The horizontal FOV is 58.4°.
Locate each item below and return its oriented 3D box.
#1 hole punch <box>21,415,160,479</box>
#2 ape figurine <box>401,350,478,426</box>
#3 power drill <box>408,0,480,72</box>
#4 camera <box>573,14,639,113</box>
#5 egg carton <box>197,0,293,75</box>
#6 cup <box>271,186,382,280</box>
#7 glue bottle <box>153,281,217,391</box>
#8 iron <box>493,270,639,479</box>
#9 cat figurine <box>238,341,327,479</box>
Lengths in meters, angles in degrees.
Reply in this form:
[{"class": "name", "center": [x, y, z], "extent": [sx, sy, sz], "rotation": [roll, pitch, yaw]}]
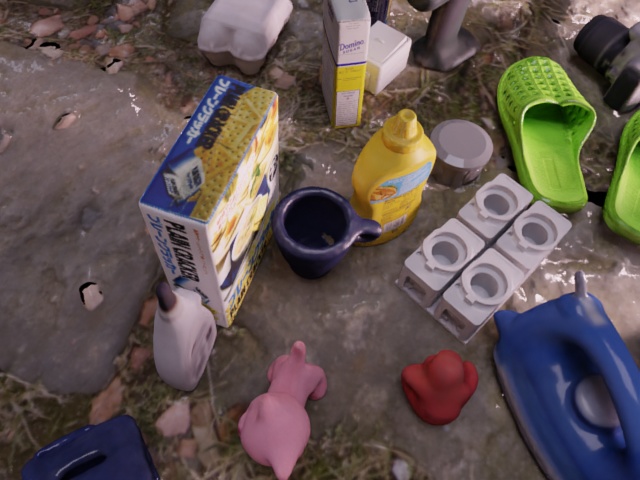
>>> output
[{"class": "hole punch", "center": [-0.202, 0.212, 0.499], "extent": [0.109, 0.091, 0.101], "rotation": [-24, 64, -17]}, {"class": "ape figurine", "center": [0.121, 0.138, 0.566], "extent": [0.077, 0.092, 0.076], "rotation": [15, 59, 5]}, {"class": "power drill", "center": [0.202, -0.349, 0.794], "extent": [0.230, 0.208, 0.075], "rotation": [-37, 68, -22]}, {"class": "camera", "center": [0.456, -0.280, 0.835], "extent": [0.143, 0.101, 0.136], "rotation": [-31, 66, -20]}, {"class": "egg carton", "center": [-0.108, -0.313, 0.831], "extent": [0.107, 0.069, 0.150], "rotation": [17, 60, 6]}, {"class": "cup", "center": [0.006, 0.002, 0.637], "extent": [0.118, 0.095, 0.091], "rotation": [2, 59, -3]}, {"class": "glue bottle", "center": [-0.131, 0.081, 0.534], "extent": [0.037, 0.173, 0.078], "rotation": [16, 59, 6]}, {"class": "iron", "center": [0.266, 0.159, 0.536], "extent": [0.119, 0.141, 0.258], "rotation": [-12, 61, -11]}, {"class": "cat figurine", "center": [-0.035, 0.155, 0.530], "extent": [0.067, 0.118, 0.128], "rotation": [16, 59, 6]}]
